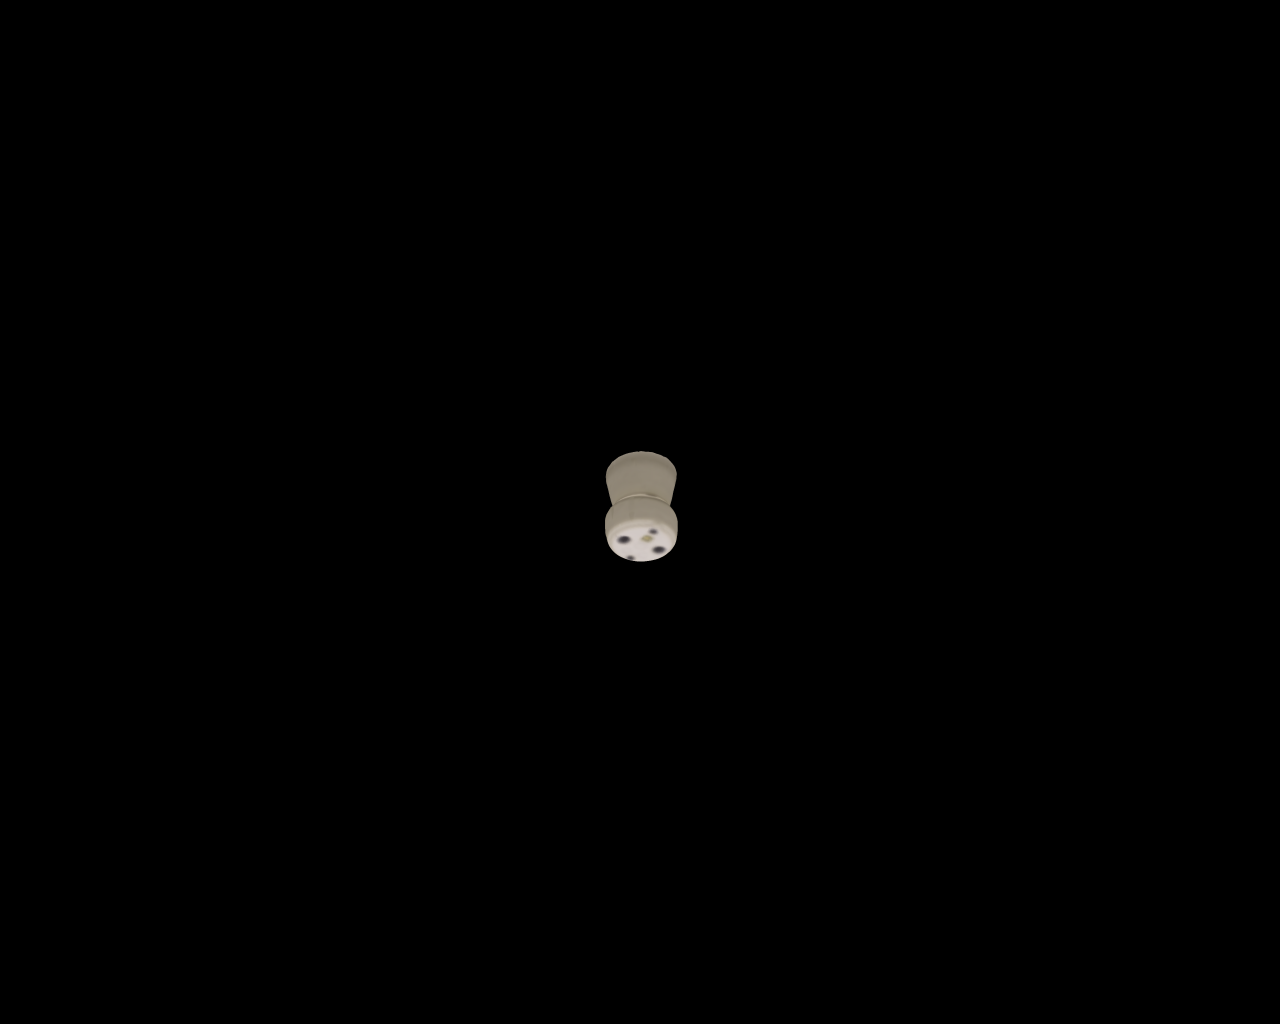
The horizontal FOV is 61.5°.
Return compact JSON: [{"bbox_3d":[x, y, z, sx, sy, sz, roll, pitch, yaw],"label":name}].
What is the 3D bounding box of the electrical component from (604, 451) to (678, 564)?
[{"bbox_3d":[0.001,-0.003,0.650,0.045,0.055,0.044,0,-37,0],"label":"electrical component"}]
